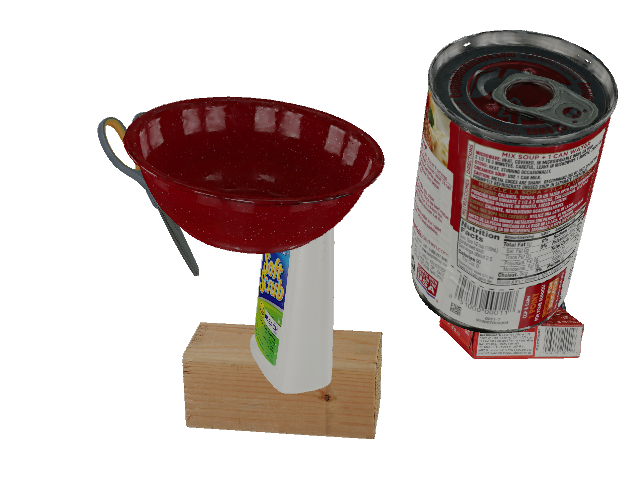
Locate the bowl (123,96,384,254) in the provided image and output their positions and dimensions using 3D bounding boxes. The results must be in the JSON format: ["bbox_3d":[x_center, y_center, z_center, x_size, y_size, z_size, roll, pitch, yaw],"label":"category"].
[{"bbox_3d":[-0.043,-0.037,0.671,0.162,0.055,0.162,5,27,-3],"label":"bowl"}]

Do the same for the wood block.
[{"bbox_3d":[-0.039,0.153,1.170,0.206,0.091,0.090,3,22,7],"label":"wood block"}]

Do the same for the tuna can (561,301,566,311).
[{"bbox_3d":[0.226,0.067,1.148,0.033,0.086,0.086,-20,5,-15],"label":"tuna can"}]

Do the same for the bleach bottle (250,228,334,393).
[{"bbox_3d":[-0.022,0.016,1.003,0.068,0.251,0.103,-8,31,-20],"label":"bleach bottle"}]

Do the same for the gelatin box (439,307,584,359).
[{"bbox_3d":[0.144,0.064,0.814,0.089,0.030,0.073,1,15,-13],"label":"gelatin box"}]

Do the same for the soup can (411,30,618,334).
[{"bbox_3d":[0.072,-0.020,0.417,0.068,0.102,0.068,0,43,0],"label":"soup can"}]

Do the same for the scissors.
[{"bbox_3d":[-0.178,-0.063,1.221,0.016,0.201,0.096,-22,21,42],"label":"scissors"}]
